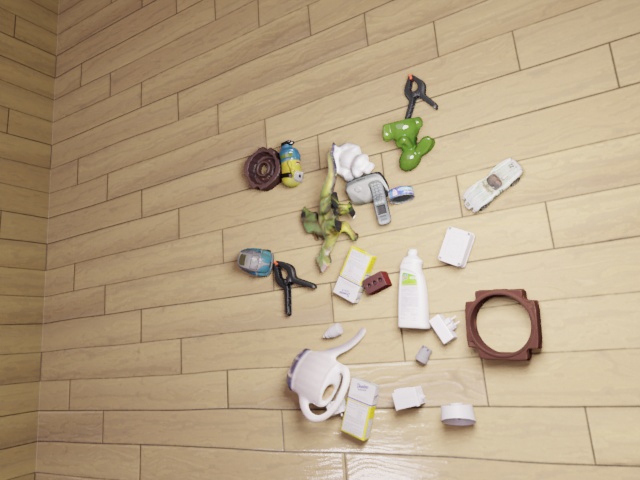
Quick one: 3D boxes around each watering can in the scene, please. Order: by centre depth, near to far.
[{"bbox_3d":[0.016,0.434,1.754,0.225,0.351,0.102,16,-17,37],"label":"watering can"}]

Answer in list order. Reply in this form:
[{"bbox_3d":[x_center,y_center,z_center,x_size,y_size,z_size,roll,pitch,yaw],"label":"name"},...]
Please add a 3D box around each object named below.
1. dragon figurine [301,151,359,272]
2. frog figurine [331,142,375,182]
[{"bbox_3d":[0.006,-0.092,1.835,0.122,0.412,0.241,-4,-7,-43],"label":"dragon figurine"},{"bbox_3d":[0.120,-0.275,1.827,0.160,0.139,0.121,9,-18,17],"label":"frog figurine"}]
